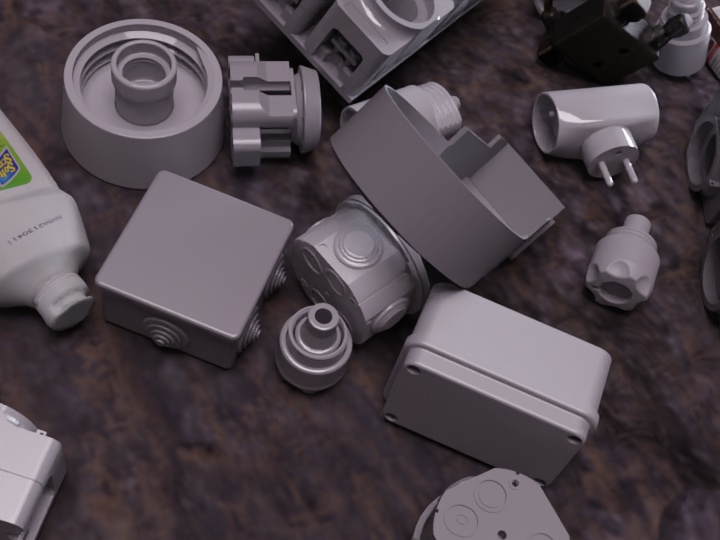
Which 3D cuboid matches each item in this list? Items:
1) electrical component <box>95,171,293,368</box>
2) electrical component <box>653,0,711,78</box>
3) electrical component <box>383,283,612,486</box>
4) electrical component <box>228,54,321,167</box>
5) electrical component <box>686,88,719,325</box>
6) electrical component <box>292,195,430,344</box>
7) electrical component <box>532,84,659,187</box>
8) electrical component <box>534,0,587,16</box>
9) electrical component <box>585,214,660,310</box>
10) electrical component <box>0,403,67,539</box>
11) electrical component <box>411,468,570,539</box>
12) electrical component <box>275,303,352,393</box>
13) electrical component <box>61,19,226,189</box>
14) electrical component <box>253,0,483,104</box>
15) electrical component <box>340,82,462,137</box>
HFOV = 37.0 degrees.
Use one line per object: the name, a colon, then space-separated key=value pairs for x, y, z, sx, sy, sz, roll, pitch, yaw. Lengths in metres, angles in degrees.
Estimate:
electrical component: x=-0.097 y=0.001 z=0.639 sx=0.100 sy=0.048 sz=0.099 roll=22 pitch=58 yaw=3
electrical component: x=0.241 y=-0.180 z=0.802 sx=0.040 sy=0.078 sz=0.040 roll=-4 pitch=52 yaw=6
electrical component: x=0.076 y=0.067 z=0.616 sx=0.113 sy=0.078 sz=0.057 roll=23 pitch=55 yaw=3
electrical component: x=-0.057 y=-0.105 z=0.707 sx=0.057 sy=0.058 sz=0.078 roll=-2 pitch=60 yaw=-9
electrical component: x=0.271 y=-0.051 z=0.708 sx=0.060 sy=0.105 sz=0.186 roll=8 pitch=58 yaw=-6
electrical component: x=0.000 y=0.000 z=0.641 sx=0.051 sy=0.080 sz=0.080 roll=-35 pitch=71 yaw=-21
electrical component: x=0.170 y=-0.091 z=0.749 sx=0.077 sy=0.044 sz=0.079 roll=-7 pitch=61 yaw=-15
electrical component: x=0.167 y=-0.217 z=0.819 sx=0.055 sy=0.055 sz=0.047 roll=30 pitch=55 yaw=8
electrical component: x=0.174 y=-0.008 z=0.701 sx=0.043 sy=0.043 sz=0.062 roll=24 pitch=57 yaw=4
electrical component: x=-0.204 y=0.101 z=0.557 sx=0.089 sy=0.050 sz=0.055 roll=18 pitch=58 yaw=0
electrical component: x=0.070 y=0.150 z=0.580 sx=0.080 sy=0.051 sz=0.080 roll=5 pitch=59 yaw=-8
electrical component: x=-0.025 y=0.041 z=0.621 sx=0.043 sy=0.062 sz=0.043 roll=5 pitch=58 yaw=-8
electrical component: x=-0.139 y=-0.113 z=0.693 sx=0.108 sy=0.060 sz=0.108 roll=5 pitch=59 yaw=-8
electrical component: x=0.022 y=-0.210 z=0.747 sx=0.105 sy=0.060 sz=0.186 roll=47 pitch=49 yaw=-1
electrical component: x=0.032 y=-0.102 z=0.729 sx=0.081 sy=0.043 sz=0.043 roll=-22 pitch=66 yaw=-22
